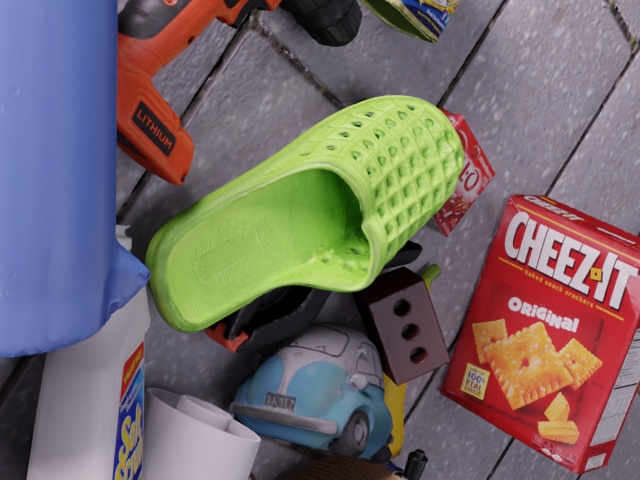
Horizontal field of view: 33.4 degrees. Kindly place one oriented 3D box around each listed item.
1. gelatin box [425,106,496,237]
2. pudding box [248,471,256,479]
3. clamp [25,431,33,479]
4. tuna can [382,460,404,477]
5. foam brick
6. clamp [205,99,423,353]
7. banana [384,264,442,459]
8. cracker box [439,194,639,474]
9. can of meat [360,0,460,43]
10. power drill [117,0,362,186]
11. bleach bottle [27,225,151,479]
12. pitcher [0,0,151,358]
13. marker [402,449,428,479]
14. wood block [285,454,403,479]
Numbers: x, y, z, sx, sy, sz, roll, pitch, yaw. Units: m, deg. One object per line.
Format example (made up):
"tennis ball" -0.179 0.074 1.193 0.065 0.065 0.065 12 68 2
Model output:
"gelatin box" 0.104 -0.056 0.893 0.073 0.030 0.089 -52 140 -10
"pudding box" -0.091 0.238 0.859 0.113 0.039 0.090 -42 137 -20
"clamp" -0.192 0.208 0.722 0.171 0.039 0.120 93 17 -47
"tuna can" 0.047 0.247 1.013 0.086 0.034 0.086 -25 129 -35
"foam brick" 0.067 0.069 0.882 0.053 0.051 0.078 -23 106 -9
"clamp" -0.005 0.001 0.808 0.209 0.036 0.164 -37 132 -28
"banana" 0.070 0.119 0.957 0.069 0.037 0.198 -6 117 -42
"cracker box" 0.221 0.085 0.996 0.071 0.164 0.214 -2 114 -48
"can of meat" 0.068 -0.194 0.744 0.084 0.058 0.102 -61 150 4
"power drill" -0.062 -0.129 0.657 0.187 0.057 0.184 -55 140 -9
"bleach bottle" -0.144 0.115 0.664 0.102 0.068 0.251 1 93 -82
"pitcher" -0.172 -0.073 0.530 0.149 0.145 0.243 -21 124 -53
"marker" 0.076 0.251 1.002 0.020 0.020 0.121 0 113 -46
"wood block" 0.034 0.299 0.932 0.090 0.090 0.206 -24 114 -26
